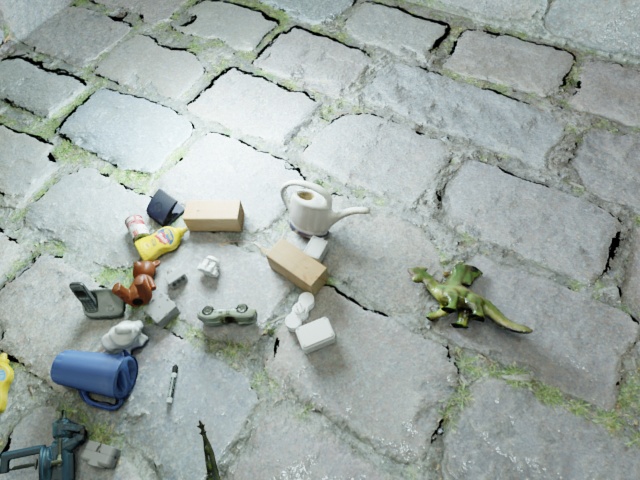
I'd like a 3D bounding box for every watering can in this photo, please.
[{"bbox_3d":[0.006,-0.093,1.844,0.349,0.219,0.106,23,44,18],"label":"watering can"}]

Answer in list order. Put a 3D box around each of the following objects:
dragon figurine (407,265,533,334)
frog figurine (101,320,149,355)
[{"bbox_3d":[0.486,0.171,1.699,0.411,0.248,0.119,12,-39,11],"label":"dragon figurine"},{"bbox_3d":[-0.642,0.306,1.666,0.138,0.125,0.156,-23,-33,-10],"label":"frog figurine"}]
